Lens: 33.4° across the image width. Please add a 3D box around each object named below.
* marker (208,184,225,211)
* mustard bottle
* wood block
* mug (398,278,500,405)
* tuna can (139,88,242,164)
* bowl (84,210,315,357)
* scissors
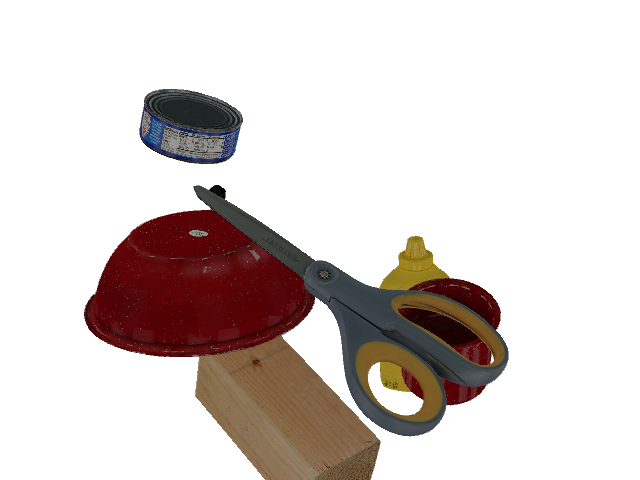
[{"bbox_3d":[-0.114,-0.012,1.193,0.020,0.121,0.020,2,40,-2],"label":"marker"},{"bbox_3d":[0.116,0.086,1.281,0.096,0.192,0.058,-2,22,6],"label":"mustard bottle"},{"bbox_3d":[-0.039,0.192,1.155,0.090,0.090,0.206,-22,50,-32],"label":"wood block"},{"bbox_3d":[0.114,0.087,0.977,0.093,0.081,0.117,-3,39,1],"label":"mug"},{"bbox_3d":[-0.112,-0.098,0.918,0.086,0.034,0.086,12,26,-6],"label":"tuna can"},{"bbox_3d":[-0.085,0.020,0.740,0.162,0.055,0.162,-2,22,0],"label":"bowl"},{"bbox_3d":[0.000,0.038,0.570,0.202,0.096,0.016,23,-40,11],"label":"scissors"}]
